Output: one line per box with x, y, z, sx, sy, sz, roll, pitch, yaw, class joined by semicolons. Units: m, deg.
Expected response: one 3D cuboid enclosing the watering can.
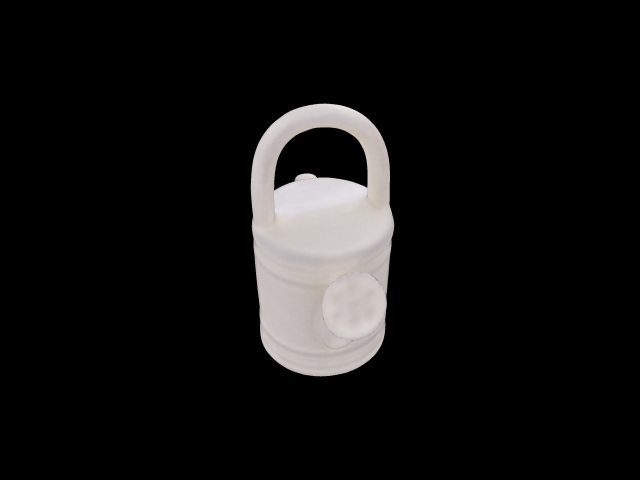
0.006;0.001;0.400;0.101;0.194;0.172;-23;43;-26;watering can
